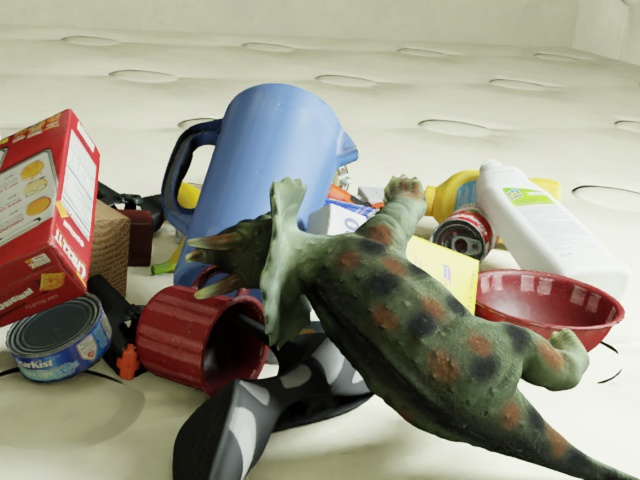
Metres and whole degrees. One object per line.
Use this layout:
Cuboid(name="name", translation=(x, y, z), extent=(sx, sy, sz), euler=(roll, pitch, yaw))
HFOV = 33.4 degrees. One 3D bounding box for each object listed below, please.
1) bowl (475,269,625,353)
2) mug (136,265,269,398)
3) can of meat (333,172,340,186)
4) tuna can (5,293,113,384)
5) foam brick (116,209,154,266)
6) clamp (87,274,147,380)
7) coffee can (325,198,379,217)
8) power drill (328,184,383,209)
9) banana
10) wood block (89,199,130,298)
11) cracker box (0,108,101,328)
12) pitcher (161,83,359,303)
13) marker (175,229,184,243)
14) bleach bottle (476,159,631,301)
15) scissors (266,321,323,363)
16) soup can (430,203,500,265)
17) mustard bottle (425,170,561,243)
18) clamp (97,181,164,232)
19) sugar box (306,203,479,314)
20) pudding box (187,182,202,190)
Cuboid(name="bowl", translation=(0.220, 0.081, 1.075), extent=(0.162, 0.055, 0.162), euler=(5, 18, -2))
Cuboid(name="mug", translation=(-0.098, 0.074, 0.913), extent=(0.082, 0.117, 0.093), euler=(12, -13, 33))
Cuboid(name="can of meat", translation=(-0.039, -0.078, 1.411), extent=(0.084, 0.057, 0.102), euler=(-8, -28, 43))
Cuboid(name="tuna can", translation=(-0.222, 0.083, 0.913), extent=(0.086, 0.034, 0.086), euler=(-13, 31, 8))
Cuboid(name="foam brick", translation=(-0.229, -0.003, 1.201), extent=(0.078, 0.053, 0.051), euler=(2, 18, -16))
Cuboid(name="clamp", translation=(-0.177, 0.076, 0.993), extent=(0.120, 0.039, 0.171), euler=(6, 18, 5))
Cuboid(name="coffee can", translation=(-0.008, 0.001, 1.174), extent=(0.140, 0.103, 0.102), euler=(14, 19, 23))
Cuboid(name="power drill", translation=(0.024, -0.036, 1.285), extent=(0.187, 0.057, 0.184), euler=(28, 10, -9))
Cuboid(name="banana", translation=(-0.151, -0.018, 1.247), extent=(0.069, 0.037, 0.198), euler=(13, 29, -9))
Cuboid(name="wood block", translation=(-0.290, -0.007, 1.130), extent=(0.090, 0.091, 0.206), euler=(-8, 23, -37))
Cuboid(name="cracker box", translation=(-0.290, -0.011, 0.975), extent=(0.164, 0.072, 0.213), euler=(-22, 38, 10))
Cuboid(name="pitcher", translation=(-0.071, -0.033, 1.052), extent=(0.149, 0.145, 0.242), euler=(-28, 32, 38))
Cuboid(name="marker", translation=(-0.117, -0.008, 1.305), extent=(0.120, 0.020, 0.020), euler=(-2, 19, -25))
Cuboid(name="bleach bottle", translation=(0.258, -0.017, 1.258), extent=(0.102, 0.068, 0.251), euler=(0, 36, -21))
Cuboid(name="scissors", translation=(-0.005, 0.082, 1.066), extent=(0.096, 0.016, 0.201), euler=(17, 20, 31))
Cuboid(name="soup can", translation=(0.180, -0.004, 1.309), extent=(0.069, 0.068, 0.102), euler=(12, 18, 18))
Cuboid(name="mustard bottle", translation=(0.211, -0.041, 1.387), extent=(0.192, 0.096, 0.058), euler=(8, 17, 8))
Cuboid(name="clamp", translation=(-0.229, -0.039, 1.339), extent=(0.164, 0.036, 0.210), euler=(3, 18, -8))
Cuboid(name="sugar box", translation=(0.067, 0.038, 1.004), extent=(0.176, 0.093, 0.048), euler=(21, -25, -29))
Cuboid(name="pudding box", translation=(-0.108, -0.046, 1.362), extent=(0.113, 0.039, 0.090), euler=(8, 1, 12))
